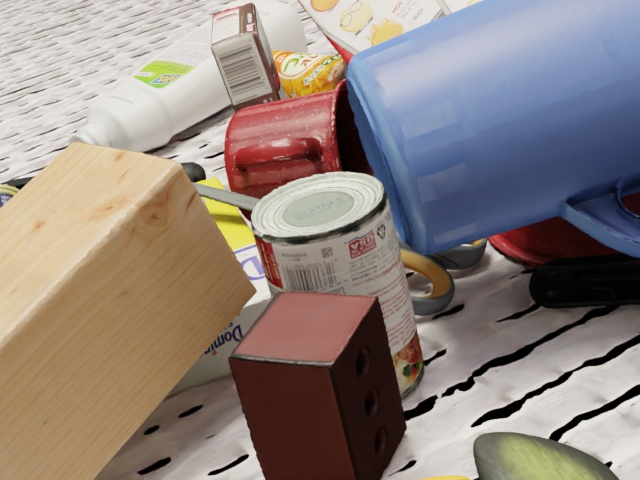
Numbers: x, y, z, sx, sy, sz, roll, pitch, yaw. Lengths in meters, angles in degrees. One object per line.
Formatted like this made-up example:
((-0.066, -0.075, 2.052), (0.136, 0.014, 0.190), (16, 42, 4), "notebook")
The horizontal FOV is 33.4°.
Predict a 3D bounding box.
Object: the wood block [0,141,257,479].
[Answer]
((-0.138, 0.057, 0.488), (0.090, 0.090, 0.205), (14, 53, 42), "wood block")

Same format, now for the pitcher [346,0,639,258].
((0.145, -0.071, 0.530), (0.243, 0.145, 0.149), (-20, 25, 0), "pitcher")

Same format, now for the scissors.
((-0.004, 0.001, 0.615), (0.202, 0.016, 0.096), (6, 38, 1), "scissors")

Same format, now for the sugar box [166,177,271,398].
((-0.080, 0.021, 0.637), (0.093, 0.048, 0.176), (-19, 26, -11), "sugar box")

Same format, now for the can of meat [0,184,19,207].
((-0.177, 0.032, 0.602), (0.057, 0.102, 0.084), (-20, 30, -10), "can of meat")

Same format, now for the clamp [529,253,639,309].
((0.219, 0.015, 0.518), (0.209, 0.036, 0.165), (-25, 30, -22), "clamp")

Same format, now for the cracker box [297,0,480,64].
((0.089, -0.160, 0.711), (0.164, 0.072, 0.214), (-39, 56, 9), "cracker box")

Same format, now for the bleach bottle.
((-0.124, -0.138, 0.950), (0.103, 0.068, 0.250), (11, 38, 40), "bleach bottle")

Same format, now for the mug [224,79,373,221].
((-0.015, -0.052, 0.692), (0.082, 0.093, 0.117), (-8, 1, 21), "mug")

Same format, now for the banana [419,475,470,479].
((-0.008, 0.146, 0.377), (0.070, 0.037, 0.197), (17, 38, 21), "banana")

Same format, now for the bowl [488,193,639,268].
((0.174, -0.042, 0.633), (0.162, 0.055, 0.162), (-10, 27, 5), "bowl")

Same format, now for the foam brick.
((0.001, 0.069, 0.472), (0.051, 0.078, 0.053), (2, 33, 27), "foam brick")

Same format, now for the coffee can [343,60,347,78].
((0.102, -0.140, 0.801), (0.141, 0.103, 0.102), (4, 32, 31), "coffee can")

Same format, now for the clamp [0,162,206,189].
((-0.183, -0.037, 0.785), (0.171, 0.039, 0.120), (-14, 13, -40), "clamp")

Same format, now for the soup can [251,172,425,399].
((0.009, 0.026, 0.523), (0.068, 0.102, 0.068), (-11, 27, 6), "soup can")

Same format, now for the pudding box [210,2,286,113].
((-0.048, -0.113, 0.808), (0.039, 0.113, 0.090), (-16, 26, 2), "pudding box")
